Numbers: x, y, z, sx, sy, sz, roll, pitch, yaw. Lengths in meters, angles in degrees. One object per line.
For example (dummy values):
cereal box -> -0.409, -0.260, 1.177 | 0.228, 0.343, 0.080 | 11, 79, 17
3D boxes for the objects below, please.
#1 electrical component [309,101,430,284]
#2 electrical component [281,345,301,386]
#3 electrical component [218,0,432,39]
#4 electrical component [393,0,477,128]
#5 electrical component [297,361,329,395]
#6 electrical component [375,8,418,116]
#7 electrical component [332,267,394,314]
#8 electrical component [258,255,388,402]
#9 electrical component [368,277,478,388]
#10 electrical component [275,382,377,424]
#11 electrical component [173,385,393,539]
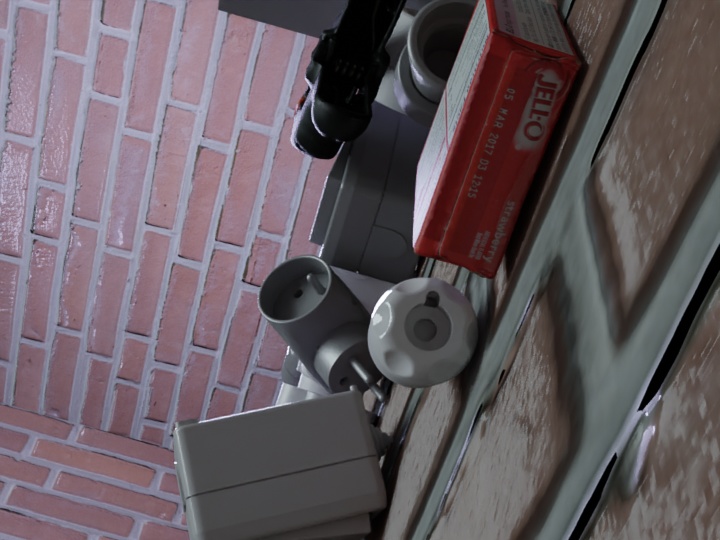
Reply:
electrical component -> 0.013, -0.049, 0.596 | 0.061, 0.061, 0.096 | 109, 176, -46
electrical component -> -0.025, 0.045, 0.848 | 0.059, 0.054, 0.095 | 111, 174, -58
electrical component -> 0.002, -0.178, 0.611 | 0.089, 0.150, 0.061 | 112, 173, -62
electrical component -> 0.040, -0.091, 0.484 | 0.055, 0.045, 0.045 | 118, 168, -78
electrical component -> -0.023, 0.074, 0.763 | 0.077, 0.044, 0.079 | -119, 45, -86
electrical component -> 0.035, -0.109, 0.574 | 0.055, 0.055, 0.047 | -83, 13, -70
electrical component -> 0.000, 0.000, 0.687 | 0.099, 0.048, 0.099 | -87, 13, -74
electrical component -> -0.010, 0.040, 0.571 | 0.079, 0.044, 0.077 | 47, 174, 44
electrical component -> 0.019, 0.023, 0.365 | 0.061, 0.035, 0.035 | 109, 176, -79
electrical component -> -0.026, 0.097, 0.590 | 0.078, 0.058, 0.057 | 129, 159, -83
electrical component -> -0.029, 0.093, 0.468 | 0.061, 0.096, 0.061 | 113, 145, -67
